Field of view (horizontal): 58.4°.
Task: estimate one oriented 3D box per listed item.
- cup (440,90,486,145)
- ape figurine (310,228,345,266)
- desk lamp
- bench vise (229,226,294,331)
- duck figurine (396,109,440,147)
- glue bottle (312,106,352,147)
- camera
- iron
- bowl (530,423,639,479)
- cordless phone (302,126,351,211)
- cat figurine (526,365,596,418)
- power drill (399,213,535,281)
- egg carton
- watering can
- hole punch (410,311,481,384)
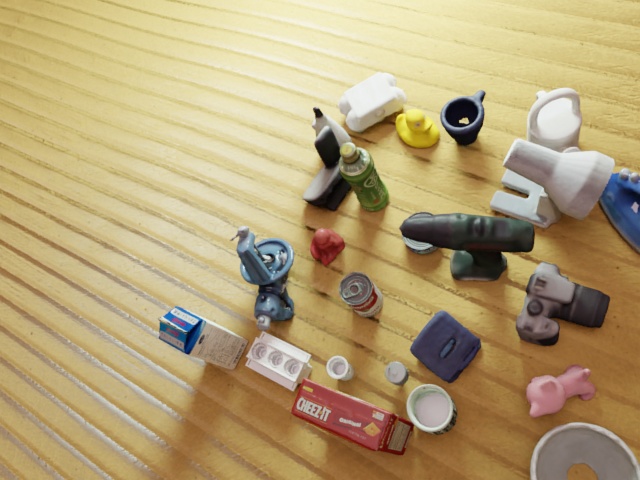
[{"bbox_3d":[0.316,-0.257,1.228,0.091,0.095,0.118,37,84,28],"label":"cup"},{"bbox_3d":[0.011,0.004,1.232,0.077,0.092,0.076,-7,67,17],"label":"ape figurine"},{"bbox_3d":[0.420,-0.103,1.060,0.202,0.214,0.118,23,78,26],"label":"desk lamp"},{"bbox_3d":[-0.108,0.070,1.175,0.121,0.220,0.207,-22,63,10],"label":"bench vise"},{"bbox_3d":[0.211,-0.259,1.271,0.104,0.086,0.077,33,82,28],"label":"duck figurine"},{"bbox_3d":[0.016,-0.249,1.287,0.078,0.173,0.037,13,74,24],"label":"glue bottle"},{"bbox_3d":[0.436,0.122,1.027,0.136,0.101,0.143,17,75,25],"label":"camera"},{"bbox_3d":[0.595,-0.057,1.020,0.118,0.142,0.257,-41,61,0],"label":"iron"},{"bbox_3d":[0.430,0.388,0.935,0.167,0.075,0.167,-7,67,17],"label":"bowl"},{"bbox_3d":[0.004,-0.159,1.248,0.094,0.185,0.148,28,80,27],"label":"cordless phone"},{"bbox_3d":[0.404,0.254,0.975,0.127,0.118,0.067,-29,62,6],"label":"cat figurine"},{"bbox_3d":[0.278,0.011,1.067,0.229,0.209,0.075,-2,68,19],"label":"power drill"},{"bbox_3d":[0.121,-0.320,1.338,0.150,0.069,0.107,-30,62,6],"label":"egg carton"},{"bbox_3d":[0.457,-0.220,1.106,0.101,0.194,0.172,-37,61,2],"label":"watering can"},{"bbox_3d":[0.237,0.200,1.072,0.100,0.091,0.109,37,84,28],"label":"hole punch"}]
